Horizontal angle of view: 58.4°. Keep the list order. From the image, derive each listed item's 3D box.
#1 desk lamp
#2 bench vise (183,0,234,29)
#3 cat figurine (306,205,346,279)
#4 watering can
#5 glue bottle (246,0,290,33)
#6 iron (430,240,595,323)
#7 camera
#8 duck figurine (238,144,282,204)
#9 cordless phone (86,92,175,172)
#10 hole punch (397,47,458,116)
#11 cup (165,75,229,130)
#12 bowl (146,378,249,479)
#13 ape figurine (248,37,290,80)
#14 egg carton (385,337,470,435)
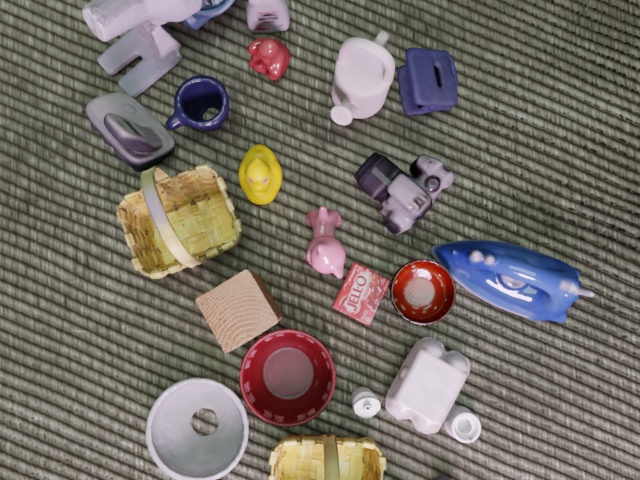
[{"bbox_3d":[-0.290,-0.362,0.946,0.203,0.213,0.118,-43,87,-5],"label":"desk lamp"},{"bbox_3d":[-0.171,-0.473,0.957,0.121,0.219,0.207,34,84,2],"label":"bench vise"},{"bbox_3d":[0.009,0.003,0.968,0.067,0.117,0.128,-3,84,-2],"label":"cat figurine"},{"bbox_3d":[0.073,-0.273,0.959,0.101,0.194,0.173,5,84,-1],"label":"watering can"},{"bbox_3d":[-0.092,-0.409,0.977,0.078,0.173,0.037,-9,85,-2],"label":"glue bottle"},{"bbox_3d":[0.319,0.054,0.962,0.258,0.141,0.119,19,84,0],"label":"iron"},{"bbox_3d":[0.139,-0.101,0.991,0.137,0.101,0.143,42,85,2],"label":"camera"},{"bbox_3d":[-0.106,-0.119,0.992,0.077,0.086,0.104,-1,84,-2],"label":"duck figurine"},{"bbox_3d":[-0.327,-0.195,0.942,0.147,0.185,0.094,43,85,3],"label":"cordless phone"},{"bbox_3d":[0.196,-0.286,1.016,0.101,0.091,0.109,-9,85,-3],"label":"hole punch"},{"bbox_3d":[-0.208,-0.219,0.994,0.118,0.095,0.091,-37,86,-5],"label":"cup"},{"bbox_3d":[-0.198,0.309,0.953,0.167,0.074,0.167,0,84,-2],"label":"bowl"},{"bbox_3d":[-0.089,-0.327,1.010,0.076,0.092,0.078,-20,85,-3],"label":"ape figurine"},{"bbox_3d":[0.182,0.246,0.974,0.107,0.069,0.150,28,84,1],"label":"egg carton"}]
